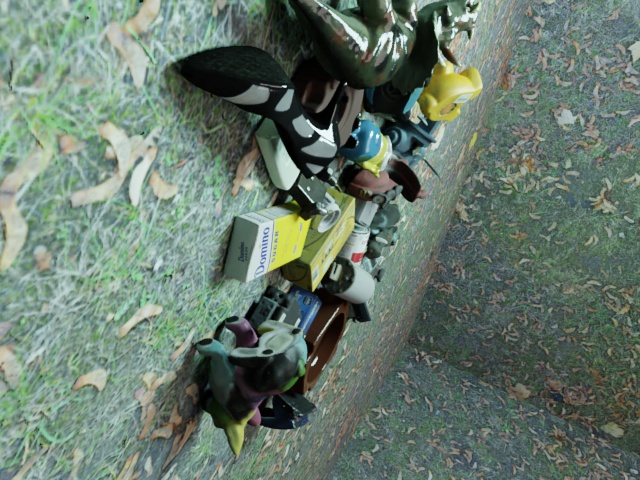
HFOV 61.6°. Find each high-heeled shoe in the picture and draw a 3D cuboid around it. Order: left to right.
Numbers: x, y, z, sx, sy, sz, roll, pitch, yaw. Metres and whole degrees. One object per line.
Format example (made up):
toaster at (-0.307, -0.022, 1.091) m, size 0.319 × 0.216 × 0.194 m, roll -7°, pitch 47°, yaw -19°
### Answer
high-heeled shoe at (-0.064, -0.133, 0.621) m, size 0.248 × 0.086 × 0.145 m, roll -4°, pitch 135°, yaw -42°

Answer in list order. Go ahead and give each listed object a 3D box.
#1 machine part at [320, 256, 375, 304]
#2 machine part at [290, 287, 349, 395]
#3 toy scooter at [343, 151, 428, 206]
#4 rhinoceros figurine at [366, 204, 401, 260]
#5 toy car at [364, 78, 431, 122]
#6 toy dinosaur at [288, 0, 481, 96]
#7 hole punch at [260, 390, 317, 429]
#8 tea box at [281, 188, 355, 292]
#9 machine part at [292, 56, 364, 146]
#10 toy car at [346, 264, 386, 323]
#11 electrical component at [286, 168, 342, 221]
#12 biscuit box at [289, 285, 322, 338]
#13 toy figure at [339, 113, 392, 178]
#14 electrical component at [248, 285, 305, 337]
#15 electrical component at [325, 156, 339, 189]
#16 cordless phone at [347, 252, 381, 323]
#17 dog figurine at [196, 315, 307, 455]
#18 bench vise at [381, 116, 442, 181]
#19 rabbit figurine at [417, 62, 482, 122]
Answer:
machine part at (0.059, 0.086, 1.112) m, size 0.079 × 0.079 × 0.243 m, roll -65°, pitch 159°, yaw -4°
machine part at (-0.020, 0.220, 1.194) m, size 0.201 × 0.087 × 0.201 m, roll -51°, pitch 158°, yaw -38°
toy scooter at (0.143, -0.116, 1.100) m, size 0.184 × 0.135 × 0.075 m, roll -28°, pitch 153°, yaw -39°
rhinoceros figurine at (0.142, -0.023, 1.306) m, size 0.190 × 0.112 × 0.073 m, roll -58°, pitch 164°, yaw -48°
toy car at (0.140, -0.296, 0.974) m, size 0.161 × 0.109 × 0.103 m, roll 101°, pitch 2°, yaw -58°
toy dinosaur at (0.065, -0.261, 0.686) m, size 0.405 × 0.131 × 0.192 m, roll -36°, pitch 116°, yaw -43°
hole punch at (-0.082, 0.373, 1.176) m, size 0.092 × 0.116 × 0.142 m, roll -57°, pitch 161°, yaw -1°
tea box at (-0.002, -0.003, 0.988) m, size 0.169 × 0.068 × 0.098 m, roll -56°, pitch 160°, yaw -31°
machine part at (0.011, -0.198, 0.800) m, size 0.179 × 0.056 × 0.179 m, roll -55°, pitch 160°, yaw -32°
toy car at (0.095, 0.127, 1.396) m, size 0.202 × 0.089 × 0.053 m, roll -54°, pitch 160°, yaw -30°
electrical component at (-0.009, -0.079, 0.841) m, size 0.078 × 0.045 × 0.102 m, roll 53°, pitch 39°, yaw -28°
biscuit box at (-0.070, 0.190, 1.051) m, size 0.202 × 0.059 × 0.062 m, roll -61°, pitch 161°, yaw -16°
toy figure at (0.075, -0.176, 0.973) m, size 0.082 × 0.089 × 0.180 m, roll -57°, pitch 155°, yaw 12°
electrical component at (-0.085, 0.149, 0.963) m, size 0.115 × 0.058 × 0.134 m, roll -62°, pitch 162°, yaw -17°
electrical component at (0.012, -0.122, 0.952) m, size 0.094 × 0.021 × 0.063 m, roll -33°, pitch 143°, yaw -58°
cordless phone at (0.109, 0.101, 1.323) m, size 0.184 × 0.089 × 0.146 m, roll -40°, pitch 117°, yaw -47°
dog figurine at (-0.105, 0.234, 0.840) m, size 0.108 × 0.192 × 0.219 m, roll -50°, pitch 141°, yaw -56°
bench vise at (0.238, -0.257, 1.233) m, size 0.240 × 0.129 × 0.223 m, roll -52°, pitch 146°, yaw 17°
rabbit figurine at (0.215, -0.331, 1.094) m, size 0.162 × 0.173 × 0.122 m, roll -14°, pitch 164°, yaw -22°
